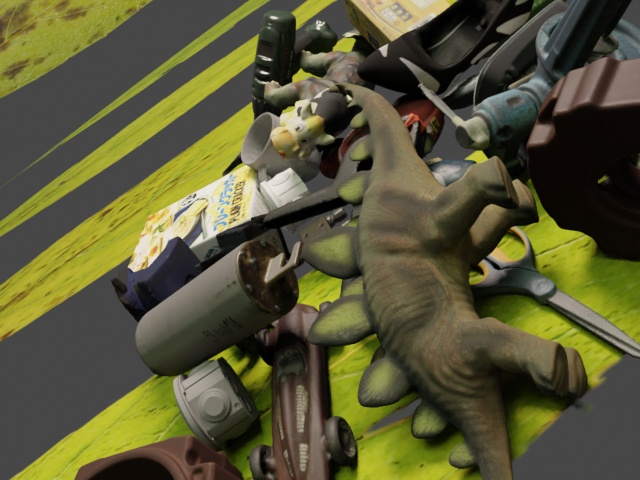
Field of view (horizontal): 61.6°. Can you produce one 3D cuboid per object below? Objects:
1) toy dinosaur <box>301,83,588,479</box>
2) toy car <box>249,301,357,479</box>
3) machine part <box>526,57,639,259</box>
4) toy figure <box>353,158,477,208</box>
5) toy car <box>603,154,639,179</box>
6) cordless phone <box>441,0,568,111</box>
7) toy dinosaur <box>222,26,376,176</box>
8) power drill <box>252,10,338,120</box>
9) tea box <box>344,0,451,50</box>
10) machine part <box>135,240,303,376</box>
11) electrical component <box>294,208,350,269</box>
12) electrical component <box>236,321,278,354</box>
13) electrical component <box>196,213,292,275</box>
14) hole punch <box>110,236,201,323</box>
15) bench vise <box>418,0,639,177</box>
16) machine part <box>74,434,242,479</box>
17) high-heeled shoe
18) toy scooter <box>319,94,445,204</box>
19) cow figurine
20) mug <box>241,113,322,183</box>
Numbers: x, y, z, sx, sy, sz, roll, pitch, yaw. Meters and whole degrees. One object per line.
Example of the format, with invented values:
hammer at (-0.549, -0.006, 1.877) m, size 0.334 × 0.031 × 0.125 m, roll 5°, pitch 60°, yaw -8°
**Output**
toy dinosaur at (0.080, 0.007, 0.456) m, size 0.199 × 0.105 × 0.471 m, roll -22°, pitch 52°, yaw 27°
toy car at (-0.020, 0.134, 0.491) m, size 0.089 × 0.053 × 0.202 m, roll -22°, pitch 34°, yaw 14°
machine part at (0.238, -0.051, 0.382) m, size 0.180 × 0.179 × 0.056 m, roll 6°, pitch 53°, yaw 46°
toy figure at (0.102, -0.051, 0.600) m, size 0.155 × 0.057 × 0.064 m, roll -12°, pitch 60°, yaw 28°
toy car at (0.317, -0.073, 0.438) m, size 0.073 × 0.056 × 0.202 m, roll -40°, pitch 29°, yaw -17°
cordless phone at (0.231, -0.211, 0.686) m, size 0.146 × 0.088 × 0.184 m, roll -42°, pitch 14°, yaw -9°
toy dinosaur at (0.020, -0.235, 0.873) m, size 0.192 × 0.131 × 0.405 m, roll 8°, pitch 58°, yaw 48°
power drill at (-0.054, -0.314, 1.004) m, size 0.086 × 0.231 × 0.207 m, roll 28°, pitch 42°, yaw 26°
tea box at (0.115, -0.321, 0.776) m, size 0.098 × 0.068 × 0.170 m, roll -30°, pitch 57°, yaw 1°
machine part at (-0.103, 0.070, 0.521) m, size 0.243 × 0.079 × 0.079 m, roll -32°, pitch 30°, yaw 33°
electrical component at (-0.001, -0.002, 0.671) m, size 0.094 × 0.021 × 0.063 m, roll -35°, pitch 32°, yaw 3°
electrical component at (-0.091, 0.090, 0.615) m, size 0.078 × 0.045 × 0.102 m, roll -41°, pitch 33°, yaw -5°
electrical component at (-0.090, 0.017, 0.642) m, size 0.048 × 0.074 × 0.119 m, roll -11°, pitch 10°, yaw 35°
hole punch at (-0.177, 0.069, 0.649) m, size 0.092 × 0.142 × 0.116 m, roll -31°, pitch 24°, yaw -6°
bench vise at (0.232, -0.169, 0.496) m, size 0.224 × 0.240 × 0.129 m, roll -13°, pitch 63°, yaw -11°
machine part at (-0.149, 0.265, 0.410) m, size 0.201 × 0.087 × 0.201 m, roll -22°, pitch 34°, yaw 21°
high-heeled shoe at (0.163, -0.262, 0.655) m, size 0.249 × 0.145 × 0.086 m, roll -21°, pitch 62°, yaw -32°
toy scooter at (0.075, -0.108, 0.687) m, size 0.184 × 0.075 × 0.135 m, roll -23°, pitch 33°, yaw 26°
cow figurine at (0.000, -0.158, 0.722) m, size 0.098 × 0.068 × 0.167 m, roll -23°, pitch 19°, yaw 28°
mug at (-0.049, -0.117, 0.783) m, size 0.081 × 0.107 × 0.109 m, roll -33°, pitch 49°, yaw 41°
